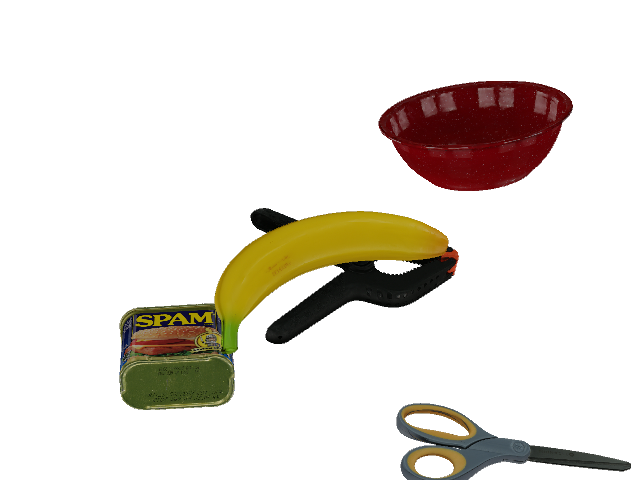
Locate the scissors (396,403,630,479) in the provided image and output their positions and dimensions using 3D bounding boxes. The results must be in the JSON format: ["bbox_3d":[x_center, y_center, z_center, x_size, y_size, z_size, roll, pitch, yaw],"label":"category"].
[{"bbox_3d":[0.156,0.191,0.906,0.202,0.016,0.096,17,42,15],"label":"scissors"}]

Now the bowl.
[{"bbox_3d":[0.133,-0.085,0.904,0.162,0.055,0.162,-8,25,4],"label":"bowl"}]

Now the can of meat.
[{"bbox_3d":[-0.125,0.102,0.931,0.102,0.057,0.084,-3,28,-6],"label":"can of meat"}]

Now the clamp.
[{"bbox_3d":[0.034,0.035,1.058,0.210,0.164,0.036,2,-40,-4],"label":"clamp"}]

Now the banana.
[{"bbox_3d":[-0.001,0.015,0.768,0.197,0.069,0.037,-24,-10,-24],"label":"banana"}]
